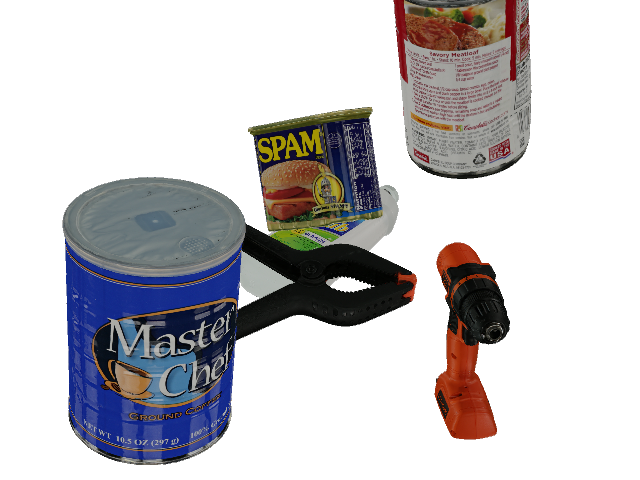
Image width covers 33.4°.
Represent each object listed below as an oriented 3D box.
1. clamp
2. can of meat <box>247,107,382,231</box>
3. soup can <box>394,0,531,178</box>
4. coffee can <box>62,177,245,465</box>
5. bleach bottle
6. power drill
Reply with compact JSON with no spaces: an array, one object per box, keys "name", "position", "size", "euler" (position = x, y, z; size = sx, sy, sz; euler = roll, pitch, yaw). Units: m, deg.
[{"name":"clamp","position":[-0.016,0.047,1.009],"size":[0.210,0.164,0.036],"euler":[8,-44,2]},{"name":"can of meat","position":[-0.003,-0.054,0.826],"size":[0.102,0.084,0.057],"euler":[-5,6,43]},{"name":"soup can","position":[0.074,-0.092,0.554],"size":[0.068,0.102,0.068],"euler":[-6,37,4]},{"name":"coffee can","position":[-0.100,0.047,0.638],"size":[0.103,0.140,0.103],"euler":[5,31,-3]},{"name":"bleach bottle","position":[0.013,-0.008,1.307],"size":[0.103,0.068,0.250],"euler":[19,37,29]},{"name":"power drill","position":[0.162,0.116,1.144],"size":[0.057,0.188,0.184],"euler":[-1,24,-3]}]
